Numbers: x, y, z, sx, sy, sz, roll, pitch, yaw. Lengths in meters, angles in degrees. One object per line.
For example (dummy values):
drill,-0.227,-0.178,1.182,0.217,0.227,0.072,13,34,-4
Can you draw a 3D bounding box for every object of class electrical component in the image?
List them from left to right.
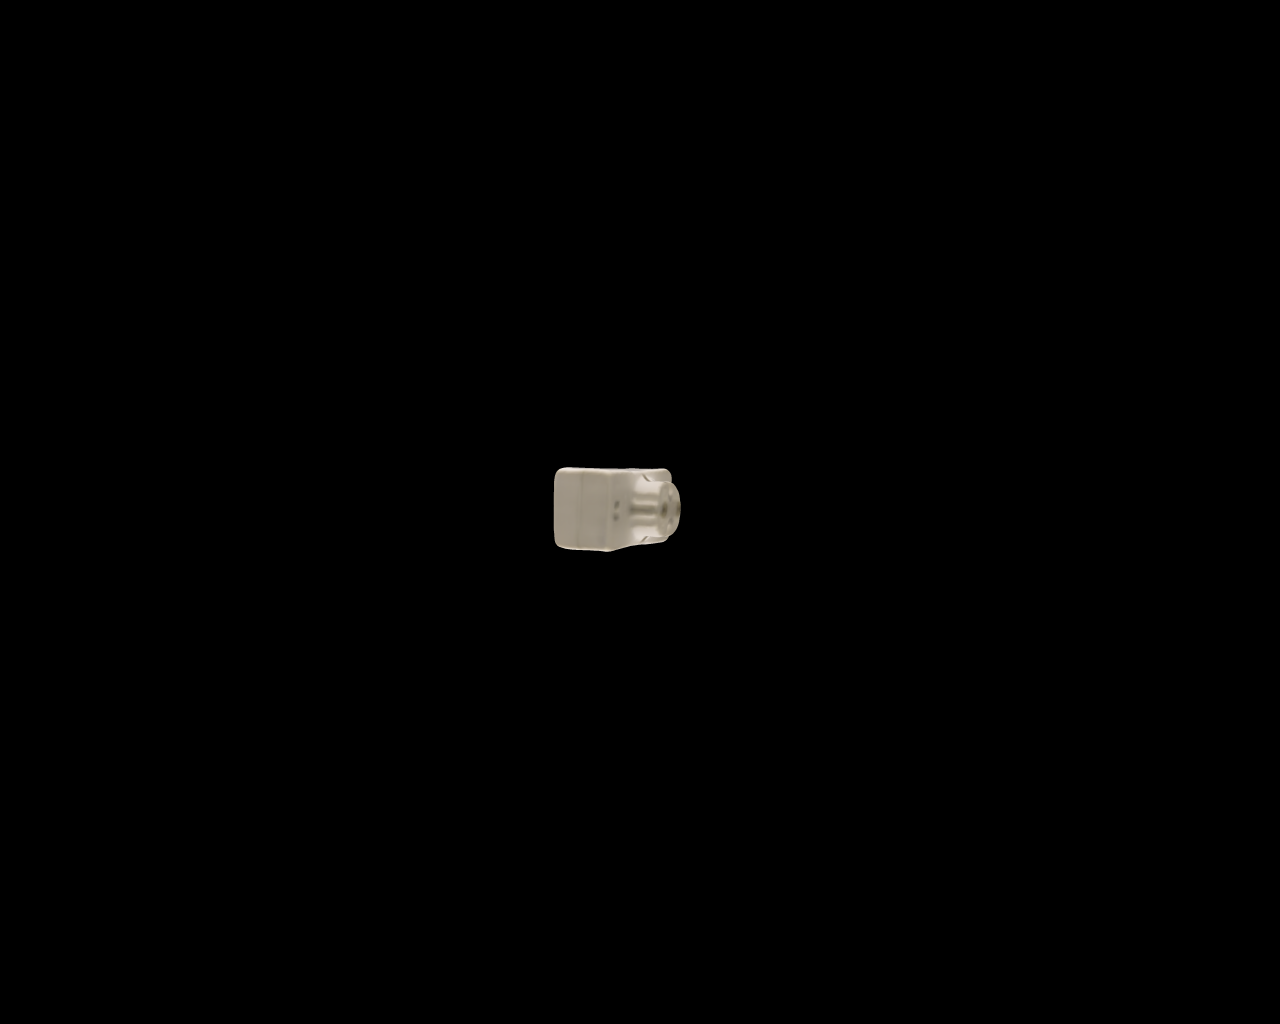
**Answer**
electrical component,0.001,-0.003,0.650,0.076,0.047,0.083,1,3,28
